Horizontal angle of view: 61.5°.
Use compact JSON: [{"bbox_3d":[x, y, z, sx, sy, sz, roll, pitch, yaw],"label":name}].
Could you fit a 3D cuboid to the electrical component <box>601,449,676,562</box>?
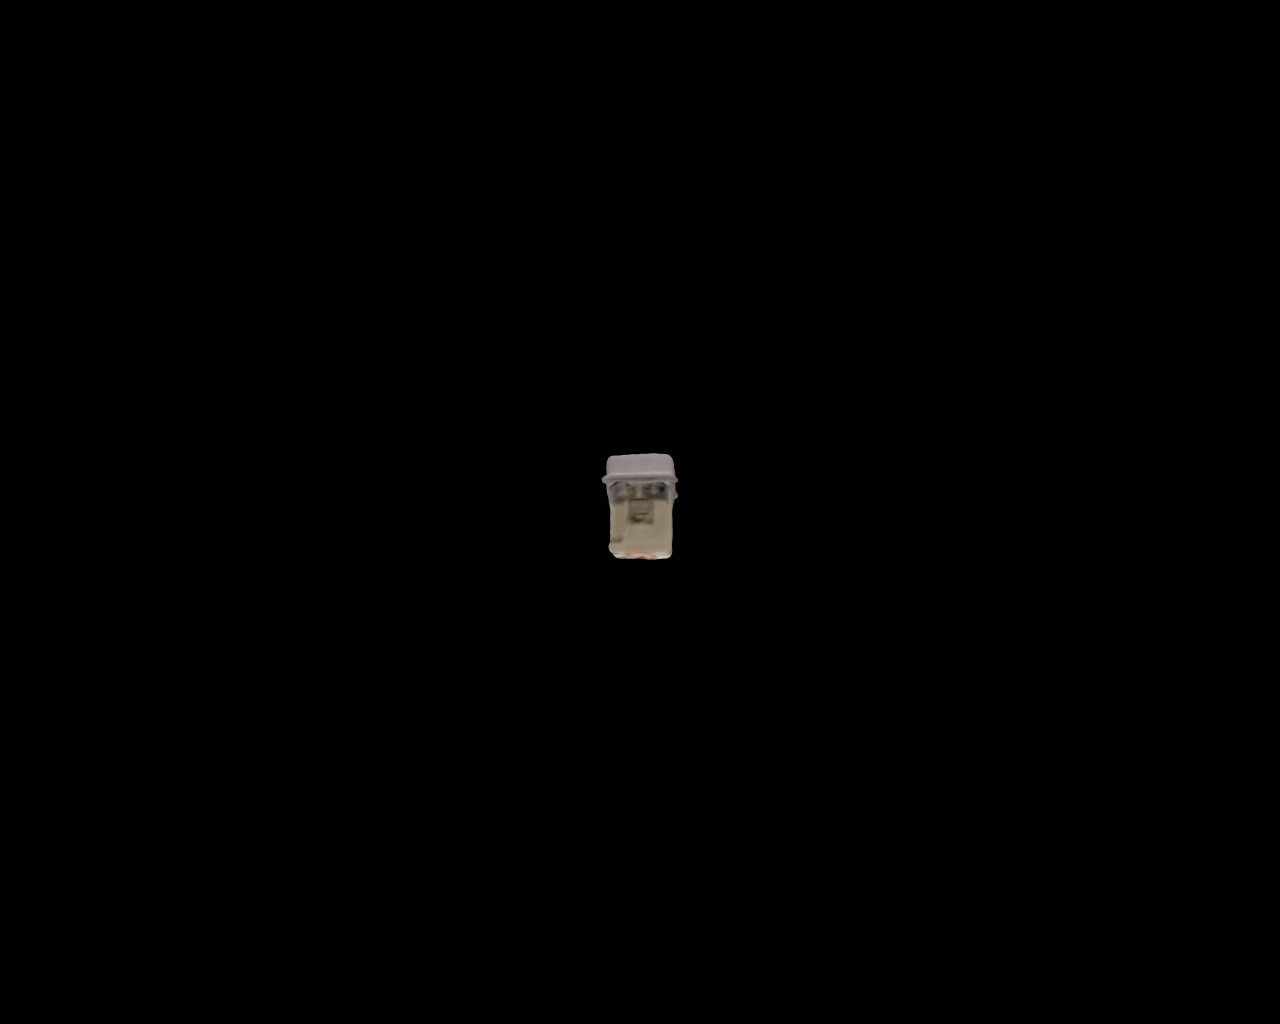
[{"bbox_3d":[0.001,-0.003,0.650,0.042,0.063,0.081,0,-7,4],"label":"electrical component"}]
